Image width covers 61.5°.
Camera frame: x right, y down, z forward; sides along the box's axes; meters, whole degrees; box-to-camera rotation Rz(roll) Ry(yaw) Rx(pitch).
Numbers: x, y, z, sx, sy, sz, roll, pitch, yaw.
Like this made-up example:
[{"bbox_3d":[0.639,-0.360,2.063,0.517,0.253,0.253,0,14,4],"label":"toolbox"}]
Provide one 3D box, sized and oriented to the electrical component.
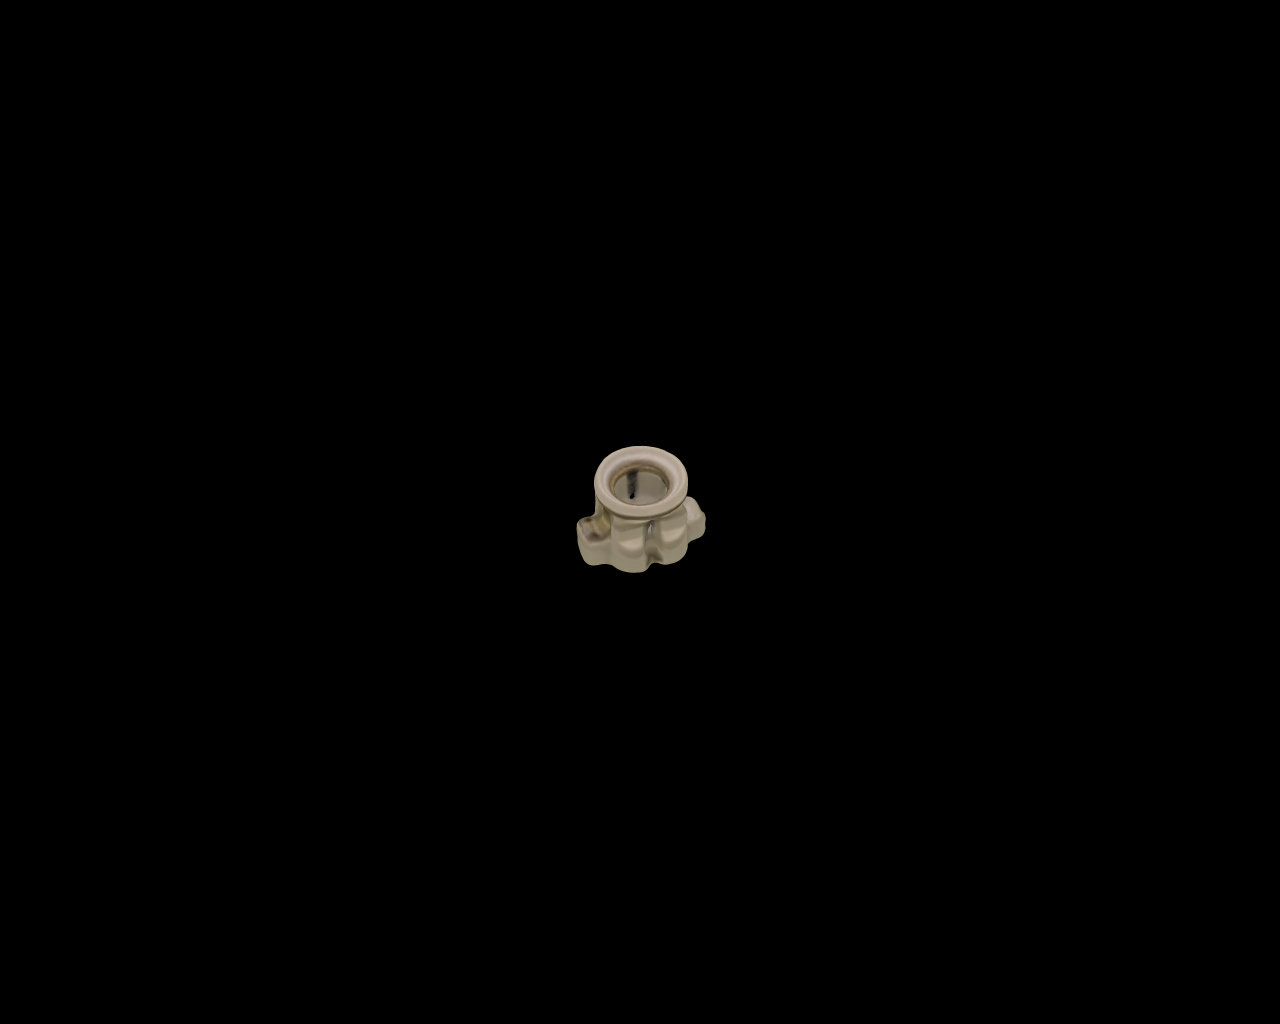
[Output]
[{"bbox_3d":[0.001,-0.003,0.650,0.078,0.056,0.058,-13,47,-12],"label":"electrical component"}]
